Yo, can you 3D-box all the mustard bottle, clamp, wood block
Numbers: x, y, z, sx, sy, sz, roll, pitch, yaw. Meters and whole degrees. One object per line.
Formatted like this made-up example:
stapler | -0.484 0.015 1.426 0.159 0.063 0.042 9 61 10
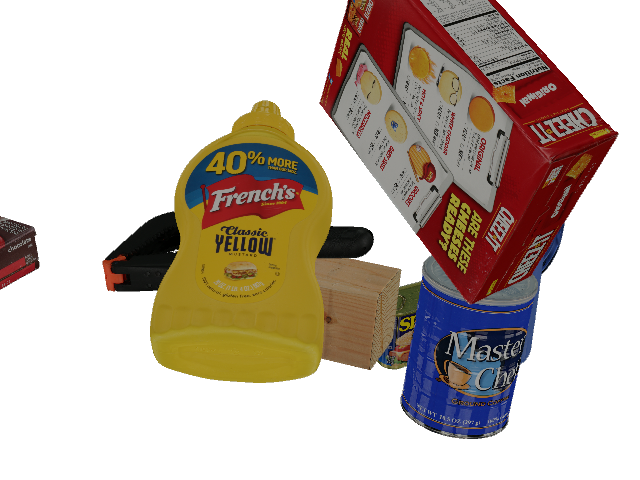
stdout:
mustard bottle | -0.041 -0.010 0.643 0.096 0.191 0.058 3 -37 3
clamp | -0.083 -0.009 0.888 0.209 0.036 0.165 -16 35 -19
wood block | -0.026 0.065 1.182 0.206 0.091 0.090 12 22 17

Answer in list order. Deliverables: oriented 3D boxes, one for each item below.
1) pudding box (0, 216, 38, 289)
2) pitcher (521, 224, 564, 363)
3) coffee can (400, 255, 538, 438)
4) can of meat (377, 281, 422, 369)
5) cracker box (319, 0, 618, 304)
pudding box | -0.272 0.010 0.757 0.114 0.039 0.089 14 30 29
pitcher | 0.197 0.018 1.195 0.149 0.243 0.145 4 25 12
coffee can | 0.133 0.093 0.969 0.103 0.140 0.103 6 22 -3
can of meat | 0.113 0.106 1.340 0.101 0.084 0.058 -13 30 -27
cracker box | 0.094 -0.089 0.762 0.072 0.214 0.164 -22 -28 -26
